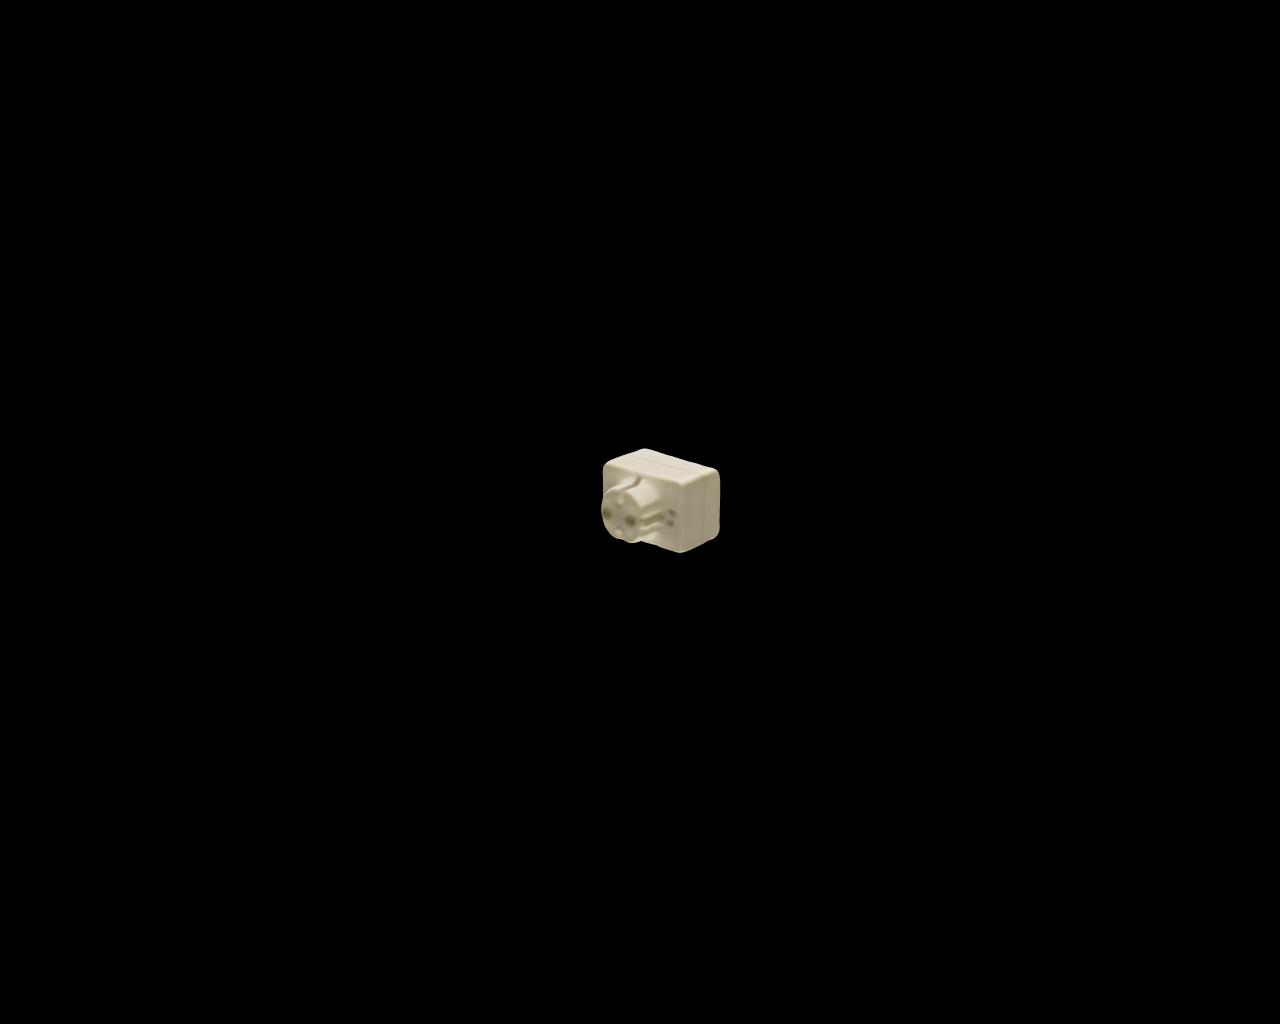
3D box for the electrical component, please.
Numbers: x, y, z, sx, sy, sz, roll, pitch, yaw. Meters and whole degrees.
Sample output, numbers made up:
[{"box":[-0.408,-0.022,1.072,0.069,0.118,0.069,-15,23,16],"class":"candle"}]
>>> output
[{"box":[0.001,-0.003,0.650,0.066,0.047,0.077,17,27,38],"class":"electrical component"}]
